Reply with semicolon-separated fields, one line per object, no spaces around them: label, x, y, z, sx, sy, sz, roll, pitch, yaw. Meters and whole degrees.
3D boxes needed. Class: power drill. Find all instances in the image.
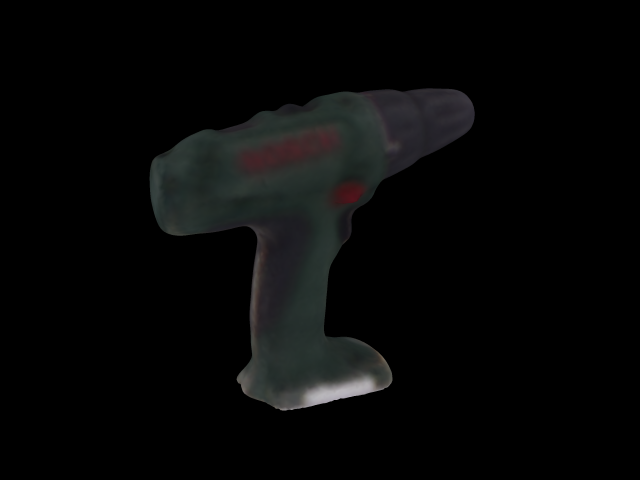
power drill;0.004;0.001;0.400;0.230;0.208;0.075;-6;15;-22
